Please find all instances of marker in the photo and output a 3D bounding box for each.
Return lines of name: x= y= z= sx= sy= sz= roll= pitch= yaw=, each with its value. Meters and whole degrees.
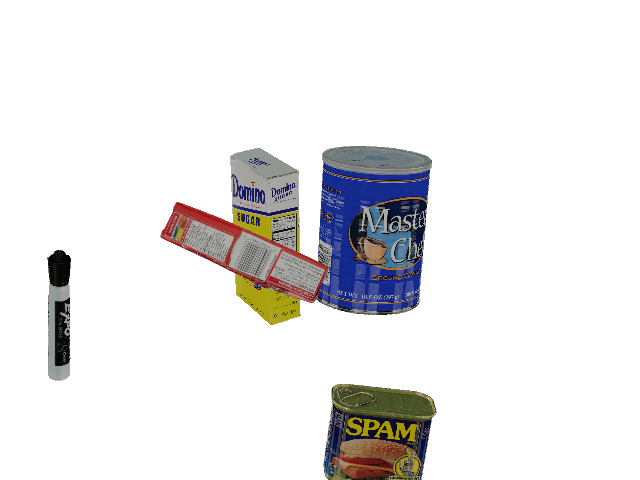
marker: x=-0.220 y=0.063 z=0.900 sx=0.020 sy=0.121 sz=0.020 roll=6 pitch=27 yaw=-3

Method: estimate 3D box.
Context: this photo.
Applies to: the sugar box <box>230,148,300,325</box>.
sugar box: x=-0.061 y=-0.005 z=1.185 sx=0.048 sy=0.176 sz=0.093 roll=-16 pitch=28 yaw=-27

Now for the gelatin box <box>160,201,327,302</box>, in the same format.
gelatin box: x=-0.050 y=0.009 z=0.712 sx=0.073 sy=0.030 sz=0.089 roll=22 pitch=-3 yaw=44

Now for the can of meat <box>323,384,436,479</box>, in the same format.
can of meat: x=0.056 y=0.194 z=1.046 sx=0.102 sy=0.084 sz=0.057 roll=7 pitch=16 yaw=-3

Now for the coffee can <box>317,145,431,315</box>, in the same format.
coffee can: x=0.049 y=-0.012 z=1.015 sx=0.103 sy=0.140 sz=0.103 roll=3 pitch=15 yaw=-1
